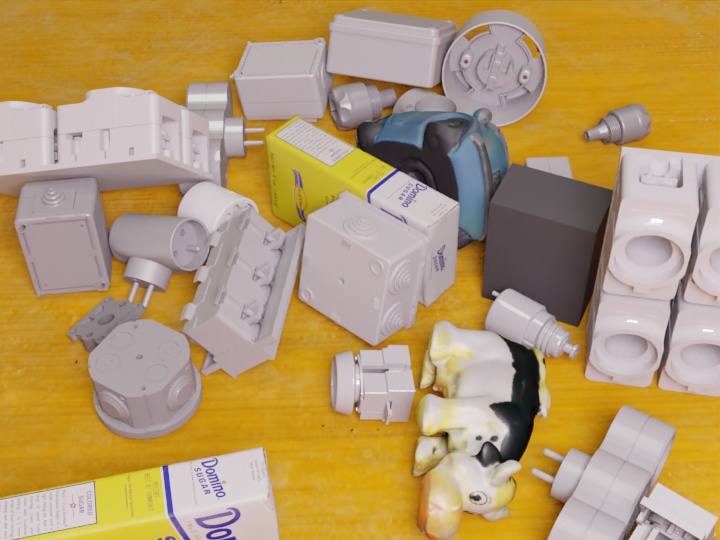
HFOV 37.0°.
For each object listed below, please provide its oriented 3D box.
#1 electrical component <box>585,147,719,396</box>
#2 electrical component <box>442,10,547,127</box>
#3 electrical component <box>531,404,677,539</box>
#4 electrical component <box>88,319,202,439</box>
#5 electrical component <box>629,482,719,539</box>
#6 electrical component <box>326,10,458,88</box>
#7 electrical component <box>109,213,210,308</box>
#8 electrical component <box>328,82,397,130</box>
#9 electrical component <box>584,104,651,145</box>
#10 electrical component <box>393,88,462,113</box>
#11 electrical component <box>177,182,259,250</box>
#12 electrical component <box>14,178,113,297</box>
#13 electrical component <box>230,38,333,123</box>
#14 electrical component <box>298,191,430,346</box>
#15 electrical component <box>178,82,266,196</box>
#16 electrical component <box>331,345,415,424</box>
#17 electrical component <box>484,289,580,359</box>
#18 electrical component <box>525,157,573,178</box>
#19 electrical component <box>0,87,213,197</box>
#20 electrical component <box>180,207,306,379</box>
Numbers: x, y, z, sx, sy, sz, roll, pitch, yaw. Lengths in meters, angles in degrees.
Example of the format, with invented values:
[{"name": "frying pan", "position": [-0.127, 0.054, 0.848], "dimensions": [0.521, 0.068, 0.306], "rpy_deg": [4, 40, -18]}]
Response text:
[{"name": "electrical component", "position": [0.224, 0.009, 0.762], "dimensions": [0.105, 0.186, 0.060], "rpy_deg": [7, 46, 8]}, {"name": "electrical component", "position": [0.131, -0.196, 1.034], "dimensions": [0.099, 0.099, 0.064], "rpy_deg": [8, 40, 9]}, {"name": "electrical component", "position": [0.153, 0.144, 0.725], "dimensions": [0.074, 0.052, 0.138], "rpy_deg": [24, 51, 23]}, {"name": "electrical component", "position": [-0.160, 0.080, 0.797], "dimensions": [0.080, 0.051, 0.080], "rpy_deg": [-1, 46, 1]}, {"name": "electrical component", "position": [0.192, 0.177, 0.681], "dimensions": [0.042, 0.081, 0.063], "rpy_deg": [30, 76, 28]}, {"name": "electrical component", "position": [0.033, -0.218, 1.057], "dimensions": [0.109, 0.056, 0.108], "rpy_deg": [11, 19, 12]}, {"name": "electrical component", "position": [-0.171, -0.007, 0.883], "dimensions": [0.077, 0.043, 0.079], "rpy_deg": [6, 73, 38]}, {"name": "electrical component", "position": [0.004, -0.160, 1.036], "dimensions": [0.062, 0.043, 0.043], "rpy_deg": [-15, 47, -14]}, {"name": "electrical component", "position": [0.240, -0.134, 1.010], "dimensions": [0.061, 0.035, 0.035], "rpy_deg": [-17, 47, -12]}, {"name": "electrical component", "position": [0.056, -0.126, 1.000], "dimensions": [0.079, 0.044, 0.077], "rpy_deg": [-28, 51, -24]}, {"name": "electrical component", "position": [-0.122, -0.044, 0.918], "dimensions": [0.047, 0.055, 0.055], "rpy_deg": [28, 52, 31]}, {"name": "electrical component", "position": [-0.242, -0.034, 0.880], "dimensions": [0.062, 0.096, 0.061], "rpy_deg": [-5, 42, -4]}, {"name": "electrical component", "position": [-0.079, -0.183, 1.053], "dimensions": [0.096, 0.061, 0.061], "rpy_deg": [0, 45, 13]}, {"name": "electrical component", "position": [0.000, 0.000, 0.840], "dimensions": [0.100, 0.099, 0.048], "rpy_deg": [31, 41, 28]}, {"name": "electrical component", "position": [-0.125, -0.123, 0.996], "dimensions": [0.074, 0.052, 0.138], "rpy_deg": [-1, 45, 0]}, {"name": "electrical component", "position": [0.008, 0.084, 0.794], "dimensions": [0.055, 0.048, 0.066], "rpy_deg": [1, 45, -8]}, {"name": "electrical component", "position": [0.133, 0.046, 0.832], "dimensions": [0.078, 0.040, 0.040], "rpy_deg": [29, 53, 26]}, {"name": "electrical component", "position": [0.183, -0.054, 0.924], "dimensions": [0.076, 0.047, 0.083], "rpy_deg": [-2, 45, 1]}, {"name": "electrical component", "position": [-0.232, -0.105, 0.906], "dimensions": [0.186, 0.105, 0.060], "rpy_deg": [-4, 84, 16]}, {"name": "electrical component", "position": [-0.092, 0.014, 0.843], "dimensions": [0.079, 0.063, 0.121], "rpy_deg": [-28, 34, 33]}]
